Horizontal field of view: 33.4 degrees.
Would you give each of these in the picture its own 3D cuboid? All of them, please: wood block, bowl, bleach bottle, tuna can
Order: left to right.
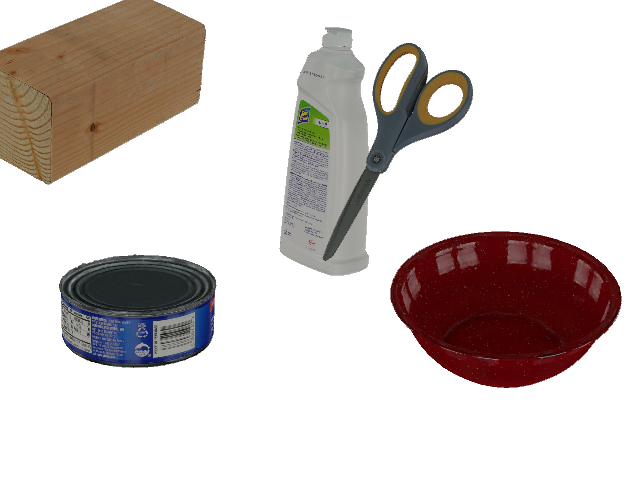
[{"bbox_3d":[-0.206,-0.145,0.986,0.090,0.091,0.205,28,40,21],"label":"wood block"},{"bbox_3d":[-0.101,0.038,0.594,0.086,0.034,0.086,3,19,-1],"label":"tuna can"},{"bbox_3d":[0.013,-0.096,1.131,0.103,0.251,0.067,22,24,40],"label":"bleach bottle"},{"bbox_3d":[0.131,0.056,0.769,0.162,0.055,0.162,-3,31,2],"label":"bowl"}]

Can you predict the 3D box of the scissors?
[{"bbox_3d":[0.069,-0.072,0.906,0.096,0.202,0.016,10,-11,21],"label":"scissors"}]
